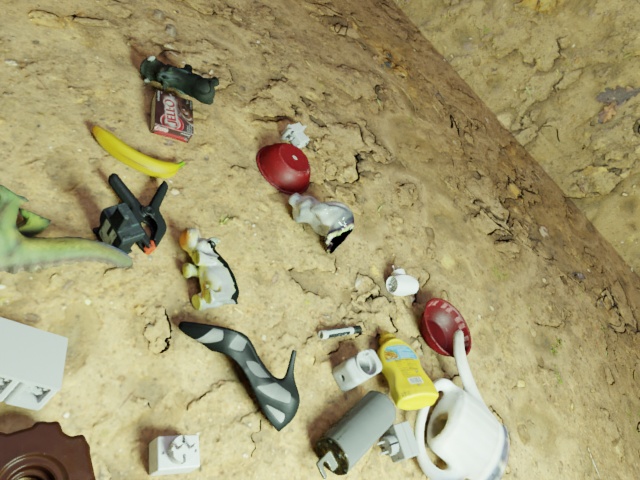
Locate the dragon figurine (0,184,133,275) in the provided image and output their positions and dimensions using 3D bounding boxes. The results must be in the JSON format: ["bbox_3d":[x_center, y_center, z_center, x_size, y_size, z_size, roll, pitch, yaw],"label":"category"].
[{"bbox_3d":[-0.511,0.035,0.755,0.408,0.120,0.248,28,60,-19],"label":"dragon figurine"}]

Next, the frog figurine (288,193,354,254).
[{"bbox_3d":[0.004,-0.063,1.250,0.161,0.122,0.136,51,6,19],"label":"frog figurine"}]

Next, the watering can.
[{"bbox_3d":[0.326,0.384,1.142,0.224,0.102,0.355,40,51,-5],"label":"watering can"}]
